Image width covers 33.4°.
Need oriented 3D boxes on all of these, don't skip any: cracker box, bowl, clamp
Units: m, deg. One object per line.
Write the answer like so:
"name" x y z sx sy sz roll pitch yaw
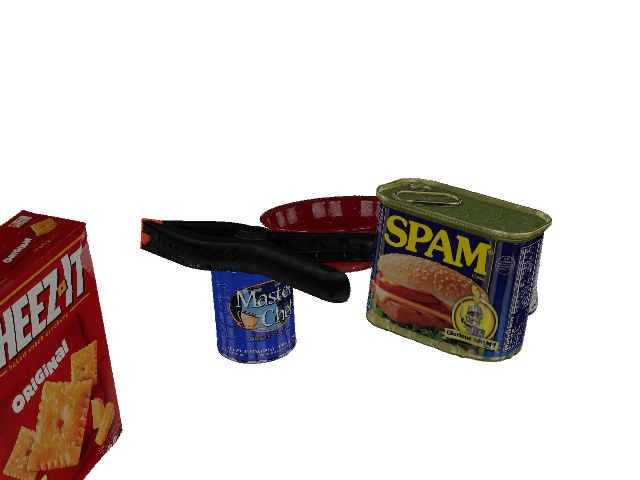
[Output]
"cracker box" -0.232 0.110 0.826 0.072 0.214 0.164 9 32 20
"bowl" 0.020 -0.004 1.104 0.162 0.055 0.162 -4 14 1
"clamp" -0.053 0.011 0.882 0.210 0.036 0.164 7 12 7

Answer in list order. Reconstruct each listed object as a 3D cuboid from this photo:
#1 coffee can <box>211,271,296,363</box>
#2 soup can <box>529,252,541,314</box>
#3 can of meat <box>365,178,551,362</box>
"coffee can" -0.084 0.068 1.337 0.103 0.140 0.103 -2 25 1
"soup can" 0.218 0.030 1.219 0.068 0.102 0.068 -2 29 1
"can of meat" 0.078 0.017 0.637 0.102 0.084 0.057 19 23 31
